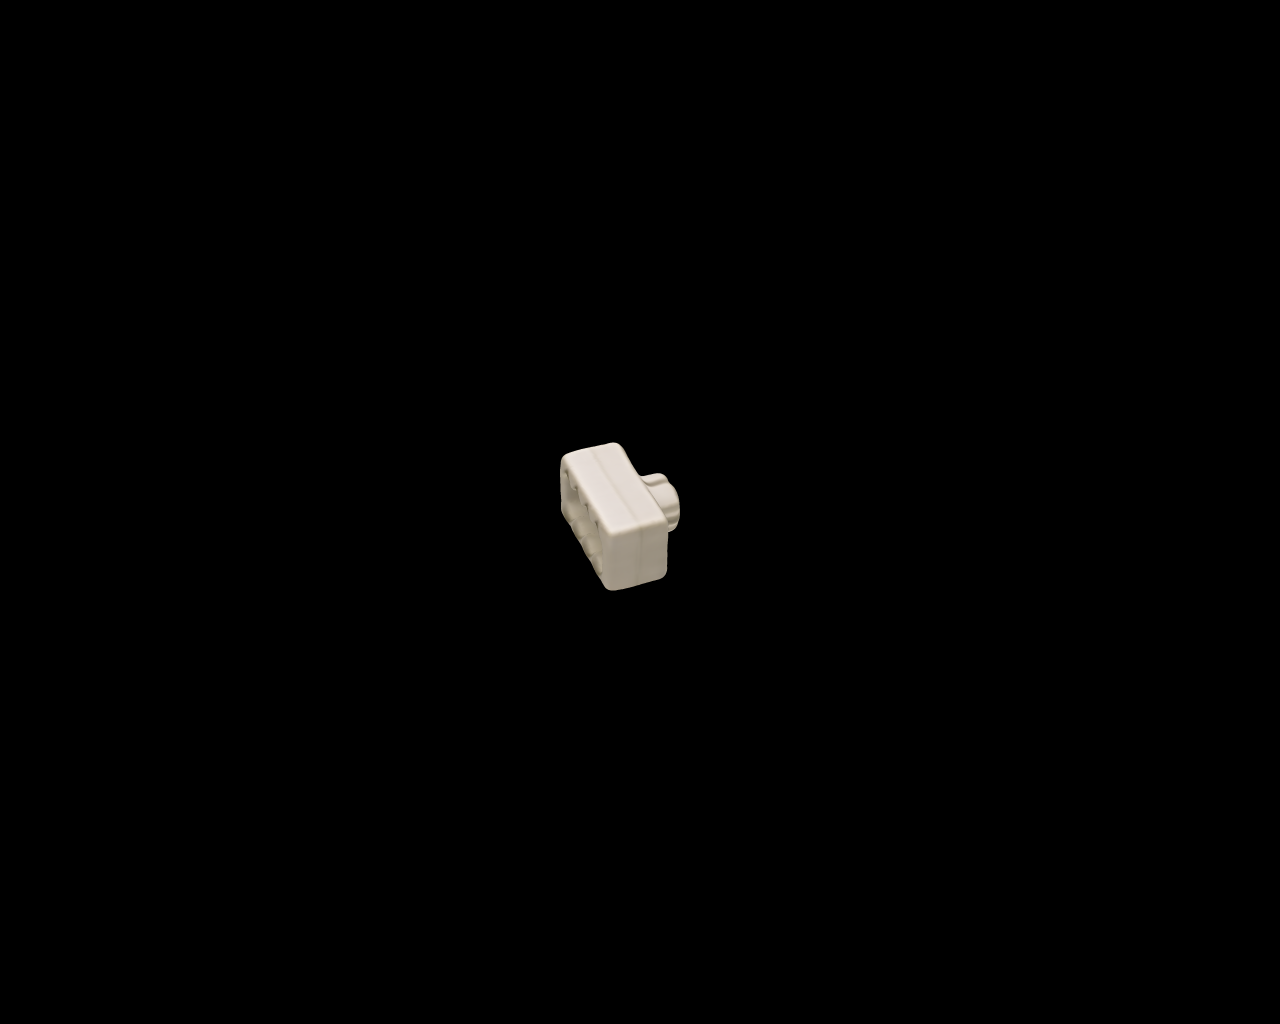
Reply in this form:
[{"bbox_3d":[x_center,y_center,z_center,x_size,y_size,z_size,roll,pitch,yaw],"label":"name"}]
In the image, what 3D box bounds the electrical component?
[{"bbox_3d":[0.001,-0.003,0.650,0.076,0.047,0.083,-14,42,-16],"label":"electrical component"}]
